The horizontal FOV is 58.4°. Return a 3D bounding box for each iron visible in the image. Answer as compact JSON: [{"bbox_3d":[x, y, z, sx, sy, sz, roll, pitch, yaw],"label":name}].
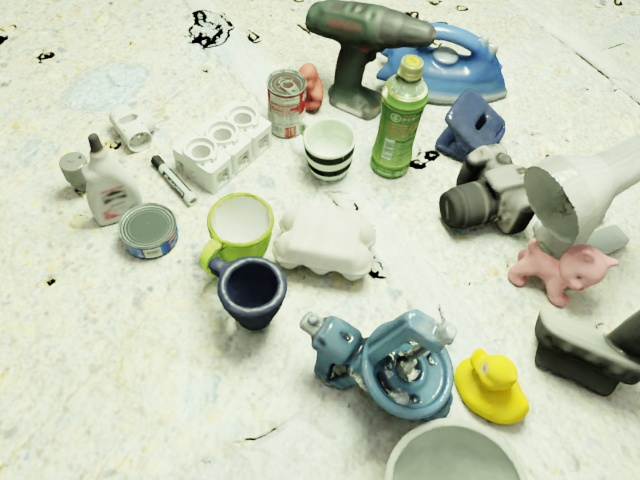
[{"bbox_3d":[0.241,-0.342,1.069,0.258,0.141,0.118,9,55,2],"label":"iron"}]

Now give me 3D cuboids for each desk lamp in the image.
[{"bbox_3d":[0.388,-0.056,0.839,0.203,0.213,0.117,-20,59,-17],"label":"desk lamp"}]

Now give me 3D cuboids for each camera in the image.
[{"bbox_3d":[0.258,-0.081,0.915,0.137,0.101,0.143,-14,58,-13],"label":"camera"}]

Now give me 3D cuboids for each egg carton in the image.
[{"bbox_3d":[0.008,0.003,0.858,0.150,0.069,0.107,9,55,2],"label":"egg carton"}]

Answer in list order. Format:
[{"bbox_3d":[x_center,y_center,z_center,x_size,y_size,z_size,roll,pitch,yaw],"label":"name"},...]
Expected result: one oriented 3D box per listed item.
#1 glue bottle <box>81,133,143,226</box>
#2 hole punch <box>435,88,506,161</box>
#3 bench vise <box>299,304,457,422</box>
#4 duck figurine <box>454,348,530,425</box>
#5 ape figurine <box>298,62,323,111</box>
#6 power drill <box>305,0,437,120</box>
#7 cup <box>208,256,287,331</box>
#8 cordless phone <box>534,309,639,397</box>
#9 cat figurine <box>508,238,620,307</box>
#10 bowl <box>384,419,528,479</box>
[{"bbox_3d":[-0.311,-0.091,0.836,0.078,0.173,0.037,-26,61,-20],"label":"glue bottle"},{"bbox_3d":[0.270,-0.198,1.003,0.101,0.091,0.109,30,59,16],"label":"hole punch"},{"bbox_3d":[0.071,0.139,0.678,0.207,0.220,0.121,9,55,2],"label":"bench vise"},{"bbox_3d":[0.229,0.183,0.740,0.078,0.086,0.104,-36,65,-25],"label":"duck figurine"},{"bbox_3d":[-0.025,-0.280,1.037,0.077,0.092,0.076,40,62,21],"label":"ape figurine"},{"bbox_3d":[0.080,-0.319,1.001,0.229,0.208,0.076,26,58,13],"label":"power drill"},{"bbox_3d":[-0.102,0.077,0.784,0.117,0.095,0.092,29,58,15],"label":"cup"},{"bbox_3d":[0.369,0.114,0.738,0.147,0.185,0.094,20,56,10],"label":"cordless phone"},{"bbox_3d":[0.355,0.035,0.832,0.127,0.118,0.067,26,58,14],"label":"cat figurine"},{"bbox_3d":[0.153,0.299,0.662,0.167,0.075,0.167,2,55,-3],"label":"bowl"}]
